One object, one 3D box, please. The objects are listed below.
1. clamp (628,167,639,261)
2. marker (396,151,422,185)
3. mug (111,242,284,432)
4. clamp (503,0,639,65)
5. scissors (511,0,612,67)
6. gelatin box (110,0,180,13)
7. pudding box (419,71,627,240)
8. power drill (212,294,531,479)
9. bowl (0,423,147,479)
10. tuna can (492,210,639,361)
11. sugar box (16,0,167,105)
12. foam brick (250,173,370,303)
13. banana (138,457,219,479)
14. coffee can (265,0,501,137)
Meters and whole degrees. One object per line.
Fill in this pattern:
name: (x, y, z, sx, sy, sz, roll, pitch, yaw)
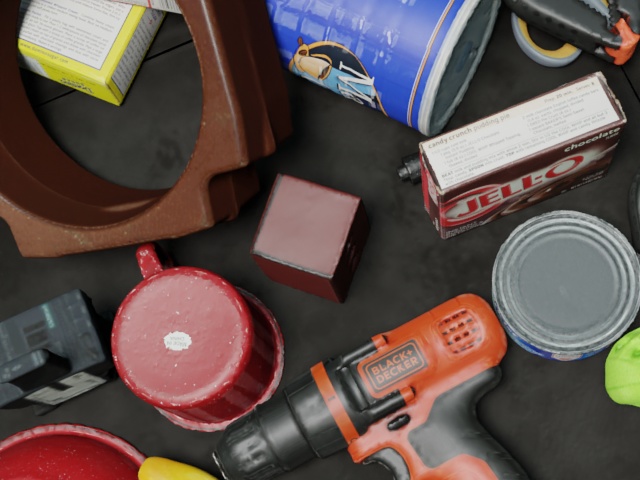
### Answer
clamp: (0.229, -0.050, 0.637, 0.120, 0.039, 0.171, 37, 83, 17)
marker: (0.104, -0.065, 0.668, 0.121, 0.020, 0.020, -24, 74, 1)
mug: (-0.078, 0.052, 0.629, 0.093, 0.081, 0.117, -26, 74, 0)
clamp: (0.130, -0.198, 0.673, 0.164, 0.036, 0.210, -21, 74, 3)
scissors: (0.123, -0.189, 0.700, 0.202, 0.016, 0.096, 39, 83, 16)
gelatin box: (-0.107, -0.187, 0.678, 0.089, 0.030, 0.073, 11, 77, 2)
pudding box: (0.115, -0.046, 0.625, 0.113, 0.090, 0.039, -24, 73, 0)
power drill: (0.053, 0.145, 0.600, 0.184, 0.057, 0.188, -29, 74, 1)
bowl: (-0.163, 0.186, 0.620, 0.162, 0.055, 0.162, -2, 76, 7)
tuna can: (0.144, 0.028, 0.631, 0.086, 0.033, 0.086, -2, 75, 7)
sugar box: (-0.140, -0.188, 0.721, 0.093, 0.048, 0.176, 23, 76, 10)
foam brick: (-0.004, 0.001, 0.636, 0.051, 0.078, 0.053, 17, 80, 10)
banana: (-0.037, 0.204, 0.601, 0.069, 0.037, 0.198, -18, 71, -20)
coffee can: (0.027, -0.138, 0.654, 0.140, 0.103, 0.103, 26, 80, 13)
